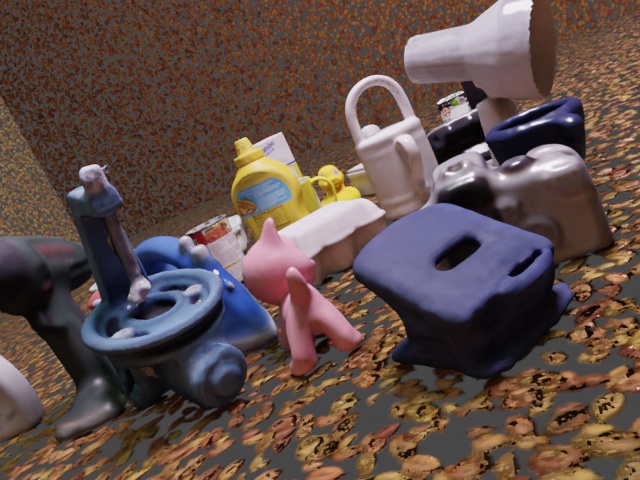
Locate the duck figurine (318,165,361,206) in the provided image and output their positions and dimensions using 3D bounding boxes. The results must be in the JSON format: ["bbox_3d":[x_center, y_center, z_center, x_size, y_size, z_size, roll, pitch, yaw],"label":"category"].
[{"bbox_3d":[0.026,-0.098,1.067,0.077,0.086,0.104,-26,12,-1],"label":"duck figurine"}]

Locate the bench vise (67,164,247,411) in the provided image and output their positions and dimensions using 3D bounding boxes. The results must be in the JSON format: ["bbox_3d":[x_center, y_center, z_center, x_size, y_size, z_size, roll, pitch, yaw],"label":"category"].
[{"bbox_3d":[-0.177,0.052,0.503,0.206,0.220,0.122,-17,14,34],"label":"bench vise"}]

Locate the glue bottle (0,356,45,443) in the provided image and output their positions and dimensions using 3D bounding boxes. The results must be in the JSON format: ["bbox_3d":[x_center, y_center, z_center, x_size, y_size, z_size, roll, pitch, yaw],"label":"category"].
[{"bbox_3d":[-0.387,0.146,0.643,0.078,0.173,0.037,-25,12,1],"label":"glue bottle"}]

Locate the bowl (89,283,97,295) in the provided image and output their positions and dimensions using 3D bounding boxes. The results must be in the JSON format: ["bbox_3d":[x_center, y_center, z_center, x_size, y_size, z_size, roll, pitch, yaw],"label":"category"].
[{"bbox_3d":[-0.330,0.081,1.057,0.167,0.075,0.167,-24,12,6],"label":"bowl"}]

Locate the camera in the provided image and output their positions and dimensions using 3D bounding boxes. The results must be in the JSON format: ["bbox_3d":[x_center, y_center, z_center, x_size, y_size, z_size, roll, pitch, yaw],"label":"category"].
[{"bbox_3d":[0.150,-0.034,0.489,0.143,0.101,0.137,-22,12,18],"label":"camera"}]

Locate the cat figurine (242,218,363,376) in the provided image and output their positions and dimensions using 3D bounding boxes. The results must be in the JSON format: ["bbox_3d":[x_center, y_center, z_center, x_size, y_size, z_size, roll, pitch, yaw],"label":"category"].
[{"bbox_3d":[-0.027,0.039,0.497,0.067,0.118,0.127,-28,12,-10],"label":"cat figurine"}]

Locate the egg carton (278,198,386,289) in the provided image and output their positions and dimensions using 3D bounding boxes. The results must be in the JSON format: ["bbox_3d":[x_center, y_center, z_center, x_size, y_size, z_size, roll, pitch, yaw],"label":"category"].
[{"bbox_3d":[0.006,0.003,0.707,0.150,0.069,0.107,-30,13,-22],"label":"egg carton"}]

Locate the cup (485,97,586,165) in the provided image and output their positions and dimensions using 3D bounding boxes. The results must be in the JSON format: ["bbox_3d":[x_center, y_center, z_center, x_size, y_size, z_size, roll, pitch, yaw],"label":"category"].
[{"bbox_3d":[0.221,-0.076,0.540,0.092,0.095,0.117,-26,12,-5],"label":"cup"}]

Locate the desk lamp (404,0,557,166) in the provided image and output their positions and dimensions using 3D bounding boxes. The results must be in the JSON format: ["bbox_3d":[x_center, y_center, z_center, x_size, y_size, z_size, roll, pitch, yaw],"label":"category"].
[{"bbox_3d":[0.202,-0.170,0.697,0.202,0.214,0.118,-15,16,40],"label":"desk lamp"}]

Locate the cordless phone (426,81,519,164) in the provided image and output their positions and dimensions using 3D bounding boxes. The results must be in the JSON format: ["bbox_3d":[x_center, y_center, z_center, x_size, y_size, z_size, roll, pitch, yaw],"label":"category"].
[{"bbox_3d":[0.219,-0.205,0.885,0.147,0.185,0.094,-24,12,5],"label":"cordless phone"}]

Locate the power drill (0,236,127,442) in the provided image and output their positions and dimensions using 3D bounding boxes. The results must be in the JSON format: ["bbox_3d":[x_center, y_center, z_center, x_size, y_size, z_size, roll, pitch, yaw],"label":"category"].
[{"bbox_3d":[-0.270,0.086,0.573,0.075,0.208,0.229,-25,12,4],"label":"power drill"}]

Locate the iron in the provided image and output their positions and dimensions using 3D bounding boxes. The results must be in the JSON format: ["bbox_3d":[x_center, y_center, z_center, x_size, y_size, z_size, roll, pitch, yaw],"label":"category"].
[{"bbox_3d":[-0.148,0.052,0.636,0.119,0.141,0.257,-35,15,-37],"label":"iron"}]

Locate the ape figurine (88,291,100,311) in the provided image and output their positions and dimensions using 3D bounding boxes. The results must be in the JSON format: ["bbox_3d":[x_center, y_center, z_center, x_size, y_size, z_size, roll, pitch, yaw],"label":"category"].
[{"bbox_3d":[-0.285,0.110,0.790,0.076,0.092,0.077,-26,12,-5],"label":"ape figurine"}]

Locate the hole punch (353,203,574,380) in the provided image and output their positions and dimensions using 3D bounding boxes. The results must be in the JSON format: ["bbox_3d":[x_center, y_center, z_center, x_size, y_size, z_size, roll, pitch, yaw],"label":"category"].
[{"bbox_3d":[0.093,0.025,0.375,0.109,0.091,0.100,-33,14,-31],"label":"hole punch"}]

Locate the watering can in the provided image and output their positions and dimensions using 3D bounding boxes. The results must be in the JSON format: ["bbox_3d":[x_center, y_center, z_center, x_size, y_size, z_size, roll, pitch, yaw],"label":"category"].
[{"bbox_3d":[0.097,-0.135,0.813,0.101,0.194,0.172,-32,13,-27],"label":"watering can"}]
